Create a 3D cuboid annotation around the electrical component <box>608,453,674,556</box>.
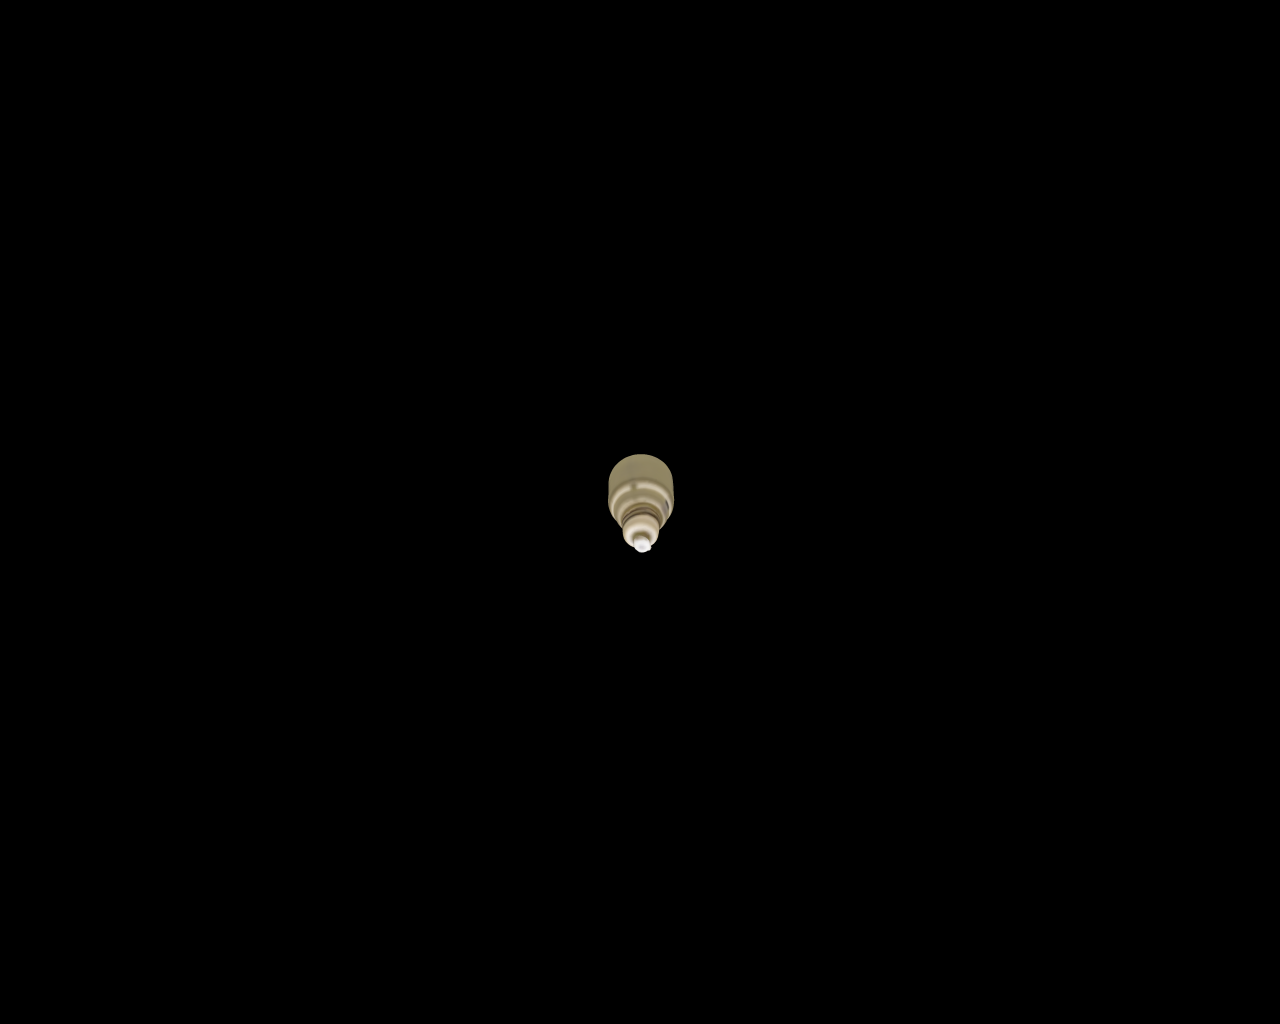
[{"bbox_3d":[0.001,-0.003,0.650,0.040,0.040,0.078,0,36,0],"label":"electrical component"}]
